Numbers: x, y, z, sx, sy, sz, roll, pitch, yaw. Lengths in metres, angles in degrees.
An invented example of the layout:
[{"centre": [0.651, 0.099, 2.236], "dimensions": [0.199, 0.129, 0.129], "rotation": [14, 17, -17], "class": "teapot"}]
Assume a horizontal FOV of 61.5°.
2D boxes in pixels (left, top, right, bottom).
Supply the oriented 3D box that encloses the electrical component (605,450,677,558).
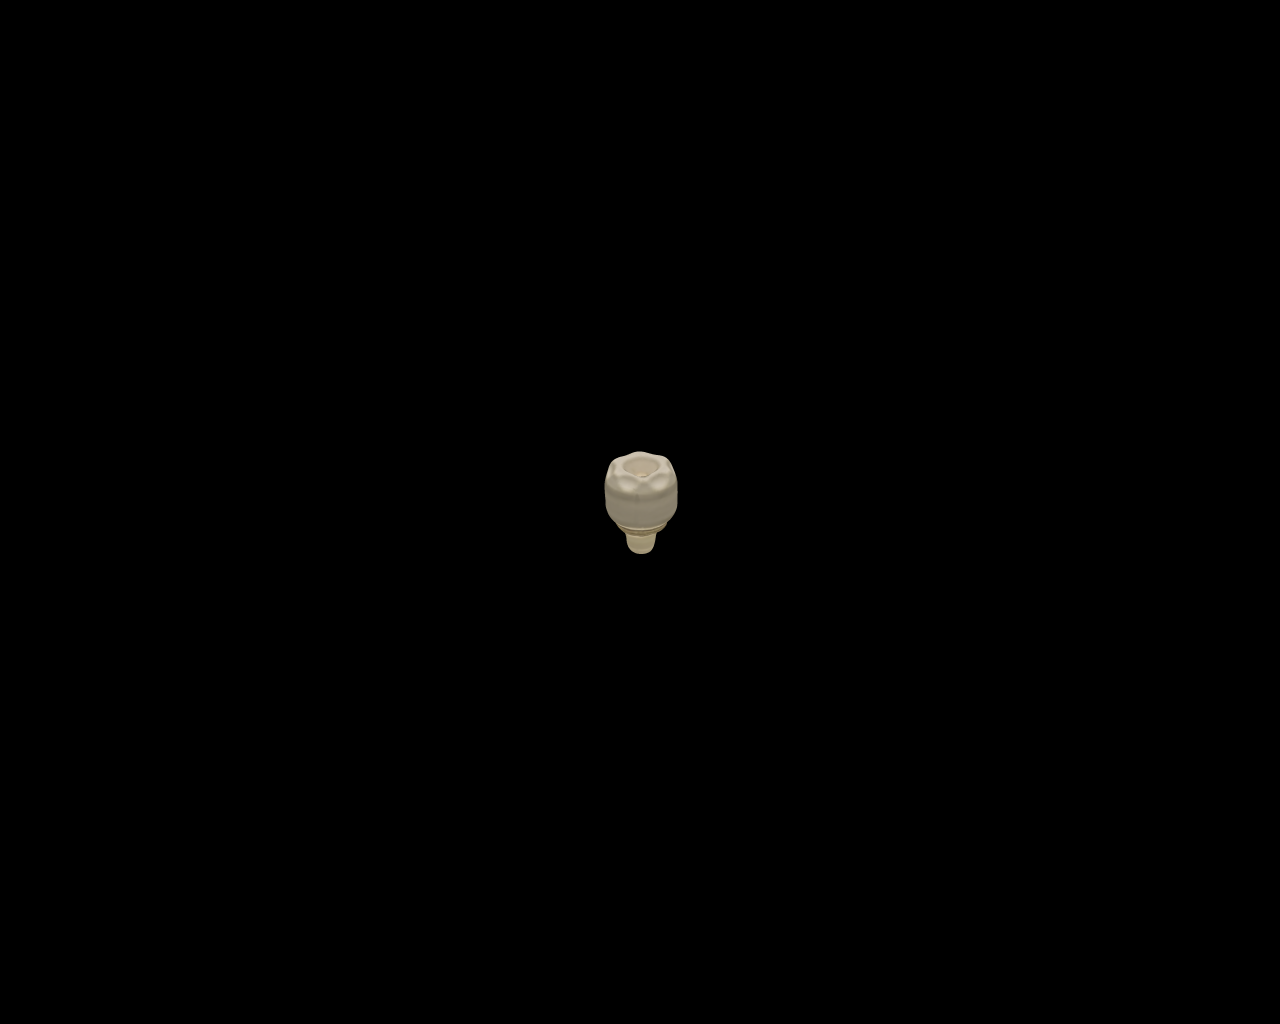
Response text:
[{"centre": [0.001, -0.003, 0.650], "dimensions": [0.043, 0.062, 0.043], "rotation": [0, 31, 0], "class": "electrical component"}]
